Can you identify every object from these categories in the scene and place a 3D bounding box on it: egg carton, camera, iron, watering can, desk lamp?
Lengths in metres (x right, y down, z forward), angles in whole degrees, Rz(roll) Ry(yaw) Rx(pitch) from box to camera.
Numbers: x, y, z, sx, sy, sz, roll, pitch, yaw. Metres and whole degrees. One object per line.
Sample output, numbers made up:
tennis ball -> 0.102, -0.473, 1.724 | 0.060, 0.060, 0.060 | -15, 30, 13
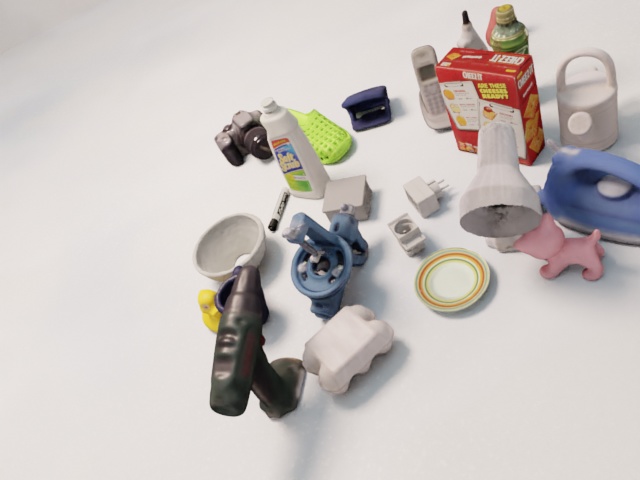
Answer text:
egg carton -> 0.045, 0.179, 0.949 | 0.150, 0.070, 0.107 | -42, 45, -11
camera -> -0.179, -0.252, 1.426 | 0.143, 0.101, 0.136 | -36, 44, -5
iron -> 0.471, -0.082, 0.902 | 0.257, 0.142, 0.119 | 25, 66, 41
watering can -> 0.473, -0.249, 1.011 | 0.100, 0.195, 0.173 | -14, 47, 17
desk lamp -> 0.298, -0.071, 0.932 | 0.117, 0.214, 0.203 | -6, 50, 24

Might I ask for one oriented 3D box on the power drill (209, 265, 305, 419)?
power drill -> -0.101, 0.186, 0.921 | 0.075, 0.209, 0.229 | -7, 49, 23

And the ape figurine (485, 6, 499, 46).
ape figurine -> 0.420, -0.500, 1.333 | 0.076, 0.092, 0.078 | -2, 51, 26

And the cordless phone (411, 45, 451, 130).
cordless phone -> 0.271, -0.331, 1.196 | 0.147, 0.186, 0.094 | -16, 46, 15

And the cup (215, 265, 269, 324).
cup -> -0.139, 0.114, 1.086 | 0.091, 0.095, 0.117 | -20, 45, 11

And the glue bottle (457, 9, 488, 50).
glue bottle -> 0.331, -0.425, 1.255 | 0.078, 0.174, 0.037 | -40, 45, -9

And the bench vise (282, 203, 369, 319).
bench vise -> -0.002, 0.006, 1.019 | 0.121, 0.220, 0.207 | -11, 48, 20

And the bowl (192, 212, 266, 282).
bowl -> -0.177, 0.027, 1.197 | 0.167, 0.075, 0.167 | -15, 47, 16

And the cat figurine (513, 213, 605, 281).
cat figurine -> 0.373, 0.005, 0.894 | 0.127, 0.118, 0.067 | -3, 51, 26

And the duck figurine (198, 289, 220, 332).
duck figurine -> -0.208, 0.127, 1.118 | 0.077, 0.086, 0.104 | -41, 45, -10

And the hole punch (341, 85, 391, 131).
hole punch -> 0.107, -0.325, 1.346 | 0.108, 0.091, 0.101 | -14, 47, 17
